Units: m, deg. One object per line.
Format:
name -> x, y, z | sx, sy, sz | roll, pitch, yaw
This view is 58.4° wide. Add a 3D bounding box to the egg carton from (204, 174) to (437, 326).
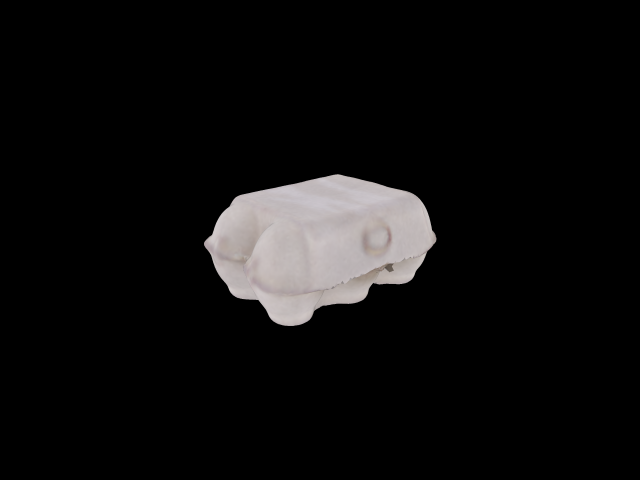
egg carton -> 0.004, 0.001, 0.400 | 0.151, 0.069, 0.107 | -17, 26, -38
